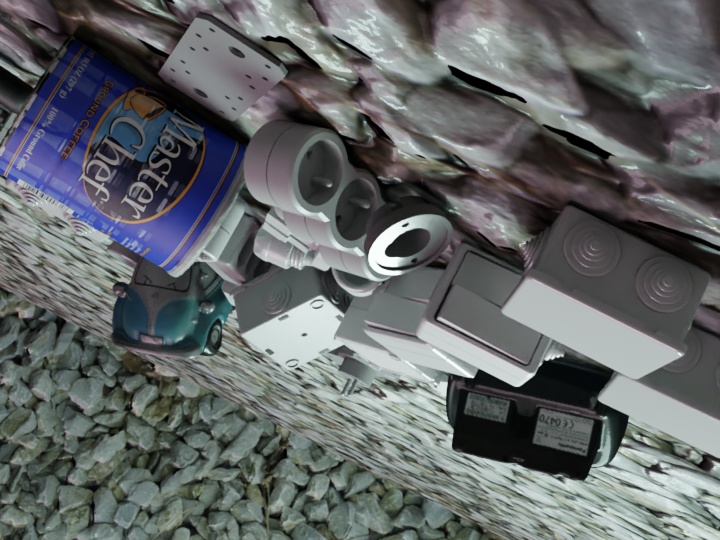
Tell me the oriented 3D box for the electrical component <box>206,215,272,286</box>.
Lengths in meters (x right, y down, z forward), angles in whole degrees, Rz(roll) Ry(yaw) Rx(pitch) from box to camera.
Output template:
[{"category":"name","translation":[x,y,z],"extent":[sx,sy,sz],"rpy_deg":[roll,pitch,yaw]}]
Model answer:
[{"category":"electrical component","translation":[-0.123,-0.024,0.951],"extent":[0.077,0.047,0.065],"rpy_deg":[21,165,25]}]

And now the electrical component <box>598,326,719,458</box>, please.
[{"category":"electrical component","translation":[0.203,0.071,0.665],"extent":[0.100,0.048,0.099],"rpy_deg":[25,166,10]}]

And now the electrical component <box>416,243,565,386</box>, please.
[{"category":"electrical component","translation":[0.093,0.032,0.708],"extent":[0.096,0.061,0.061],"rpy_deg":[27,167,4]}]

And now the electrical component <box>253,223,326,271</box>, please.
[{"category":"electrical component","translation":[-0.054,-0.016,0.874],"extent":[0.061,0.035,0.035],"rpy_deg":[23,166,8]}]

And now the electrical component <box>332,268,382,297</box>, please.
[{"category":"electrical component","translation":[0.000,0.000,0.821],"extent":[0.040,0.040,0.046],"rpy_deg":[26,172,7]}]

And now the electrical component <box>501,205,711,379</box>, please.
[{"category":"electrical component","translation":[0.133,0.013,0.587],"extent":[0.100,0.048,0.099],"rpy_deg":[27,166,5]}]

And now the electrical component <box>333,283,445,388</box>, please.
[{"category":"electrical component","translation":[0.029,0.050,0.901],"extent":[0.096,0.061,0.062],"rpy_deg":[12,159,48]}]

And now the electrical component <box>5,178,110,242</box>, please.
[{"category":"electrical component","translation":[-0.200,-0.079,0.792],"extent":[0.100,0.099,0.048],"rpy_deg":[33,152,-22]}]

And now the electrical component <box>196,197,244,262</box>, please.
[{"category":"electrical component","translation":[-0.137,-0.045,0.876],"extent":[0.054,0.059,0.095],"rpy_deg":[34,165,-25]}]

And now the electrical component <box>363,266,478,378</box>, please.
[{"category":"electrical component","translation":[0.048,0.033,0.800],"extent":[0.061,0.061,0.096],"rpy_deg":[37,164,-34]}]

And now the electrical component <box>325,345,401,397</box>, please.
[{"category":"electrical component","translation":[0.001,0.096,1.098],"extent":[0.052,0.073,0.138],"rpy_deg":[32,166,-16]}]

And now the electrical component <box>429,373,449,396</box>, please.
[{"category":"electrical component","translation":[0.079,0.089,0.987],"extent":[0.043,0.043,0.081],"rpy_deg":[25,167,11]}]

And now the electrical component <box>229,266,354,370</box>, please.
[{"category":"electrical component","translation":[-0.053,0.039,0.946],"extent":[0.100,0.048,0.100],"rpy_deg":[-27,143,15]}]

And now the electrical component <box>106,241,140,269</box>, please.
[{"category":"electrical component","translation":[-0.228,-0.033,1.108],"extent":[0.045,0.055,0.045],"rpy_deg":[26,166,7]}]

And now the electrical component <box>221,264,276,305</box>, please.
[{"category":"electrical component","translation":[-0.082,0.021,1.033],"extent":[0.089,0.050,0.055],"rpy_deg":[25,166,9]}]

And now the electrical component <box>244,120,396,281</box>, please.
[{"category":"electrical component","translation":[-0.030,-0.045,0.681],"extent":[0.074,0.052,0.138],"rpy_deg":[17,163,38]}]

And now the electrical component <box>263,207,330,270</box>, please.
[{"category":"electrical component","translation":[-0.033,-0.032,0.754],"extent":[0.055,0.048,0.066],"rpy_deg":[36,166,-1]}]

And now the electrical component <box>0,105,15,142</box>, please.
[{"category":"electrical component","translation":[-0.350,-0.132,0.977],"extent":[0.050,0.055,0.089],"rpy_deg":[36,164,-30]}]
